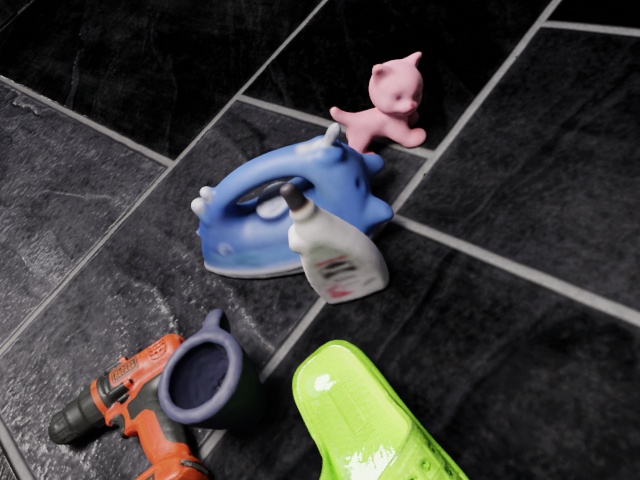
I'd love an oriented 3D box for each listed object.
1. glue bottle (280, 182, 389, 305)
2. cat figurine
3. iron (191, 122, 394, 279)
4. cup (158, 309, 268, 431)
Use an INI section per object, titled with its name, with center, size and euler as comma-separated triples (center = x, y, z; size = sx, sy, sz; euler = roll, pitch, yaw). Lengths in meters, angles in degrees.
[glue bottle]
center = 0.005, 0.002, 0.556
size = 0.078, 0.174, 0.037
euler = -22, 47, 14
[cat figurine]
center = 0.074, -0.163, 0.684
size = 0.127, 0.118, 0.067
euler = -23, 47, 14
[iron]
center = -0.055, -0.040, 0.648
size = 0.258, 0.142, 0.118
euler = -20, 48, 16
[cup]
center = -0.093, 0.136, 0.564
size = 0.091, 0.095, 0.117
euler = -13, 50, 22
